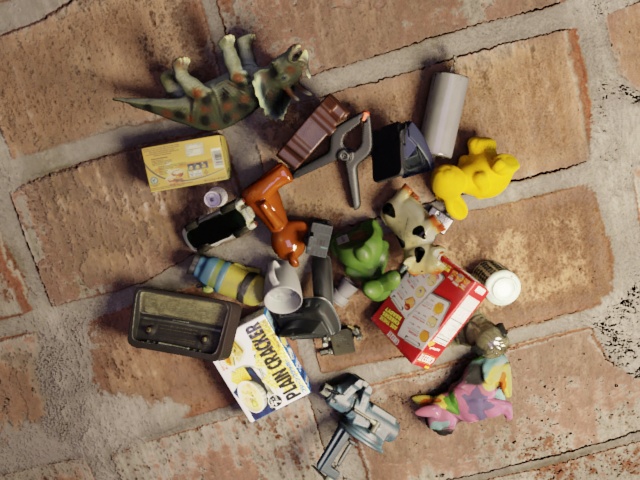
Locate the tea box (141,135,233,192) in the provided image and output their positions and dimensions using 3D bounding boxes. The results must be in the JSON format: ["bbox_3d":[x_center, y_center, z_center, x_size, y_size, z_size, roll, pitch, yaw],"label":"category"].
[{"bbox_3d":[-0.282,-0.163,1.147,0.170,0.068,0.098,-8,99,3],"label":"tea box"}]

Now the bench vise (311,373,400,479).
[{"bbox_3d":[0.061,0.436,1.219,0.223,0.129,0.240,38,79,-25],"label":"bench vise"}]

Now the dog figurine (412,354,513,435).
[{"bbox_3d":[0.319,0.347,1.221,0.219,0.108,0.191,-6,101,4],"label":"dog figurine"}]

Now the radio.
[{"bbox_3d":[-0.296,0.183,1.168,0.230,0.073,0.131,7,81,13],"label":"radio"}]

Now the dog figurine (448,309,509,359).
[{"bbox_3d":[0.297,0.201,1.150,0.172,0.190,0.121,-27,99,6],"label":"dog figurine"}]

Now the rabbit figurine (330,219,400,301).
[{"bbox_3d":[0.117,0.062,1.159,0.121,0.159,0.170,-28,114,-5],"label":"rabbit figurine"}]

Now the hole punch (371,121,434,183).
[{"bbox_3d":[0.169,-0.182,1.117,0.092,0.142,0.115,-4,88,-24],"label":"hole punch"}]

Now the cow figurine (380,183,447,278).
[{"bbox_3d":[0.197,-0.008,1.133,0.127,0.085,0.195,-41,62,15],"label":"cow figurine"}]

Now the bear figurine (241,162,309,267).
[{"bbox_3d":[-0.074,-0.050,1.143,0.132,0.120,0.195,-37,100,3],"label":"bear figurine"}]

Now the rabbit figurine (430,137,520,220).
[{"bbox_3d":[0.295,-0.128,1.118,0.173,0.162,0.122,-14,57,-29],"label":"rabbit figurine"}]

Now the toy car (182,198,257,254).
[{"bbox_3d":[-0.215,-0.029,1.143,0.202,0.056,0.073,-21,102,33],"label":"toy car"}]

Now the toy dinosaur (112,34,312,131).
[{"bbox_3d":[-0.204,-0.296,1.105,0.405,0.131,0.192,-23,99,10],"label":"toy dinosaur"}]

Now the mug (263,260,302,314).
[{"bbox_3d":[-0.087,0.087,1.154,0.081,0.107,0.109,-24,126,12],"label":"mug"}]

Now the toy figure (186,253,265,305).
[{"bbox_3d":[-0.203,0.089,1.182,0.180,0.089,0.082,25,107,-7],"label":"toy figure"}]

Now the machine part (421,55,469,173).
[{"bbox_3d":[0.257,-0.259,1.125,0.079,0.079,0.243,10,99,-2],"label":"machine part"}]

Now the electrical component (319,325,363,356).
[{"bbox_3d":[0.047,0.227,1.228,0.102,0.045,0.078,-5,99,1],"label":"electrical component"}]

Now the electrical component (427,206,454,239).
[{"bbox_3d":[0.258,-0.045,1.191,0.063,0.021,0.094,35,99,-5],"label":"electrical component"}]

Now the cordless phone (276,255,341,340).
[{"bbox_3d":[-0.030,0.127,1.198,0.147,0.088,0.184,-12,72,37],"label":"cordless phone"}]

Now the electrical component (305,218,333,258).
[{"bbox_3d":[-0.002,-0.003,1.150,0.048,0.119,0.074,12,98,-3],"label":"electrical component"}]

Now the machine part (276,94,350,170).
[{"bbox_3d":[-0.016,-0.217,1.089,0.056,0.179,0.179,42,98,-10],"label":"machine part"}]
